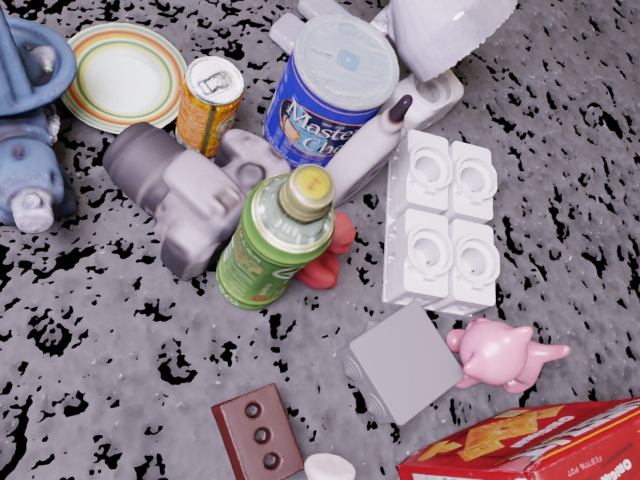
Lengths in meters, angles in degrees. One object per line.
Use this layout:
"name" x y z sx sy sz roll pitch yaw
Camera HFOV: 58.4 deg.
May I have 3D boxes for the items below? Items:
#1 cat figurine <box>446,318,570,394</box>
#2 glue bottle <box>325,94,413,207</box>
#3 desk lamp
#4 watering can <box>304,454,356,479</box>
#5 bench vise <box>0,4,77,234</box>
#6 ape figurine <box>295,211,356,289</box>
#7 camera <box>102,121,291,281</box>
"cat figurine" 0.182 0.112 0.564 0.128 0.117 0.067 5 69 -17
"glue bottle" 0.051 -0.092 0.562 0.078 0.173 0.037 -37 85 -26
"desk lamp" 0.069 -0.239 0.601 0.203 0.213 0.118 39 63 -2
"watering can" -0.002 0.249 0.406 0.101 0.193 0.173 -14 75 -23
"bench vise" -0.236 -0.120 0.447 0.122 0.219 0.207 -34 84 -26
"ape figurine" 0.005 0.002 0.557 0.076 0.092 0.078 37 63 -3
"camera" -0.118 -0.059 0.532 0.137 0.100 0.143 41 63 -1
